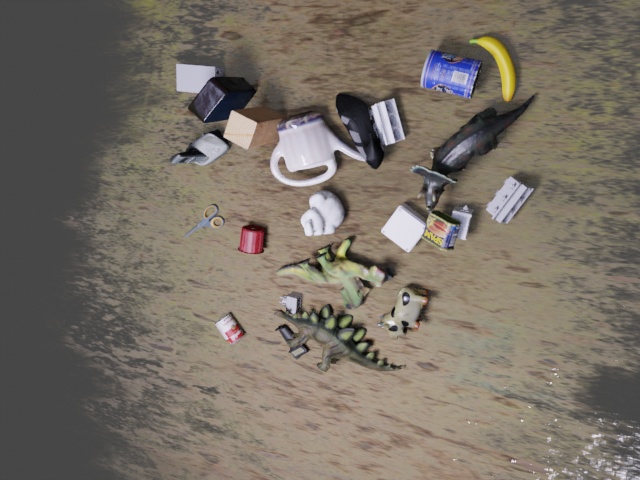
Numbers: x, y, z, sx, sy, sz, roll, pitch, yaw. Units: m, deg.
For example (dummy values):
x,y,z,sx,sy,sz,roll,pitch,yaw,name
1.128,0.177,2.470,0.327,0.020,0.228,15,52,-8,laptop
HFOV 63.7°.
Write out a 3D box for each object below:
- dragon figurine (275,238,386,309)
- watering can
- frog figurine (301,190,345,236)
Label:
x,y,z,sx,sy,sz,roll,pitch,yaw,name
0.049,0.138,1.708,0.405,0.124,0.241,-24,103,41,dragon figurine
0.001,-0.293,1.600,0.347,0.105,0.222,-13,100,12,watering can
0.005,-0.082,1.620,0.122,0.161,0.136,-7,104,23,frog figurine
